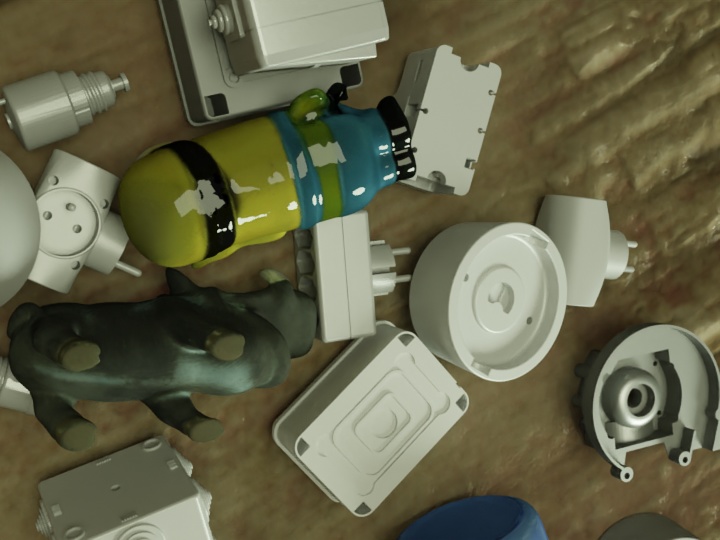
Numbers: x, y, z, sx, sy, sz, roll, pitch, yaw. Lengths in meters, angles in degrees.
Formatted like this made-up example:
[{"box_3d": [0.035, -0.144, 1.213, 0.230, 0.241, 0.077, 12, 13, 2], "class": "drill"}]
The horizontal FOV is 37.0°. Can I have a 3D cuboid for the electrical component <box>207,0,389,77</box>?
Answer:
[{"box_3d": [-0.040, -0.143, 0.620, 0.096, 0.062, 0.061, -17, 101, -19], "class": "electrical component"}]

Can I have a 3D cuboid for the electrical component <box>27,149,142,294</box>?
[{"box_3d": [-0.165, -0.022, 0.654, 0.079, 0.044, 0.077, 26, 85, -22], "class": "electrical component"}]

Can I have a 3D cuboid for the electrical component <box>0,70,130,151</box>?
[{"box_3d": [-0.177, -0.100, 0.644, 0.078, 0.040, 0.040, -23, 103, -18], "class": "electrical component"}]

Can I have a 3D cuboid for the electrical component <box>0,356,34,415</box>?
[{"box_3d": [-0.214, 0.066, 0.648, 0.061, 0.035, 0.035, 17, 89, -19], "class": "electrical component"}]

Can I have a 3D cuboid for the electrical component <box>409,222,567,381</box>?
[{"box_3d": [0.083, 0.018, 0.743, 0.108, 0.060, 0.108, -7, 102, -35], "class": "electrical component"}]

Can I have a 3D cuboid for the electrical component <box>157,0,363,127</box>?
[{"box_3d": [-0.065, -0.155, 0.674, 0.109, 0.056, 0.108, -16, 101, -19], "class": "electrical component"}]

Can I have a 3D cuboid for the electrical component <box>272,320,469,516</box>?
[{"box_3d": [0.006, 0.098, 0.725, 0.113, 0.057, 0.078, -45, 109, -12], "class": "electrical component"}]

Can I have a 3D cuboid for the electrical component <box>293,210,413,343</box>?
[{"box_3d": [0.000, 0.000, 0.719, 0.076, 0.047, 0.083, -7, 97, -21], "class": "electrical component"}]

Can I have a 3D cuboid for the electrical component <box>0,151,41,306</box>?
[{"box_3d": [-0.240, -0.022, 0.593, 0.108, 0.060, 0.108, 0, 94, 6], "class": "electrical component"}]

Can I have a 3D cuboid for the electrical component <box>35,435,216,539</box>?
[{"box_3d": [-0.142, 0.150, 0.651, 0.100, 0.100, 0.048, -20, 115, -19], "class": "electrical component"}]

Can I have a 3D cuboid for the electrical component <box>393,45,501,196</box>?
[{"box_3d": [0.051, -0.099, 0.725, 0.050, 0.056, 0.089, 16, 89, -22], "class": "electrical component"}]

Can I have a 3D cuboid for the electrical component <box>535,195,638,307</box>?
[{"box_3d": [0.169, -0.013, 0.787, 0.079, 0.043, 0.077, 5, 93, -22], "class": "electrical component"}]

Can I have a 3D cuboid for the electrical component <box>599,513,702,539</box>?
[{"box_3d": [0.233, 0.248, 0.827, 0.108, 0.060, 0.108, -2, 95, -22], "class": "electrical component"}]
